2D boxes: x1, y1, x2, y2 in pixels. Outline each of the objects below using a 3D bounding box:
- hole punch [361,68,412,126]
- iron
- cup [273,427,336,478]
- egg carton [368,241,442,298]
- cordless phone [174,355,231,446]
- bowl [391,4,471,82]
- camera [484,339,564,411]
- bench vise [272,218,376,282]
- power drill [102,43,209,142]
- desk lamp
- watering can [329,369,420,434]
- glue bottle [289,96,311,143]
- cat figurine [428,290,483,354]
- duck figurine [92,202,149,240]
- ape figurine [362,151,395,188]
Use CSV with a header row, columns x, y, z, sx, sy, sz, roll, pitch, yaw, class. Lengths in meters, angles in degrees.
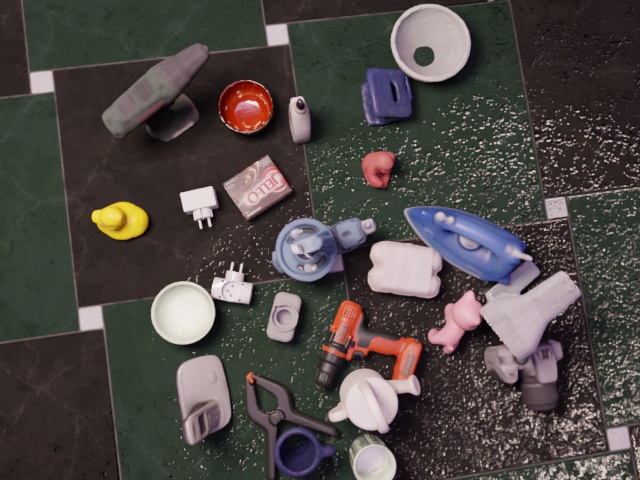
x,y,z,sx,sy,sz,roll,pitch,yaw,class
0.142,-0.302,1.186,0.101,0.091,0.109,-10,86,-4,hole punch
0.295,-0.008,1.145,0.258,0.141,0.119,26,84,-1,iron
-0.030,0.401,1.111,0.118,0.095,0.092,-1,85,-4,cup
0.173,0.060,1.167,0.150,0.069,0.107,7,85,-3,egg carton
-0.225,0.297,1.062,0.094,0.185,0.148,-14,86,-4,cordless phone
0.226,-0.404,1.209,0.167,0.074,0.167,0,85,-4,bowl
0.421,0.273,1.149,0.143,0.100,0.137,-9,85,-4,camera
0.003,-0.006,1.086,0.207,0.219,0.121,-39,88,-6,bench vise
-0.297,-0.268,1.096,0.230,0.208,0.075,-38,88,-6,power drill
0.394,0.126,1.103,0.203,0.213,0.118,-40,88,-6,desk lamp
0.101,0.301,1.079,0.173,0.194,0.101,-44,88,-6,watering can
-0.040,-0.247,1.128,0.037,0.173,0.078,-14,86,-4,glue bottle
0.280,0.167,1.140,0.067,0.117,0.128,31,84,0,cat figurine
-0.397,-0.041,1.131,0.104,0.086,0.077,5,85,-3,duck figurine
0.125,-0.152,1.171,0.078,0.092,0.076,-43,88,-6,ape figurine
